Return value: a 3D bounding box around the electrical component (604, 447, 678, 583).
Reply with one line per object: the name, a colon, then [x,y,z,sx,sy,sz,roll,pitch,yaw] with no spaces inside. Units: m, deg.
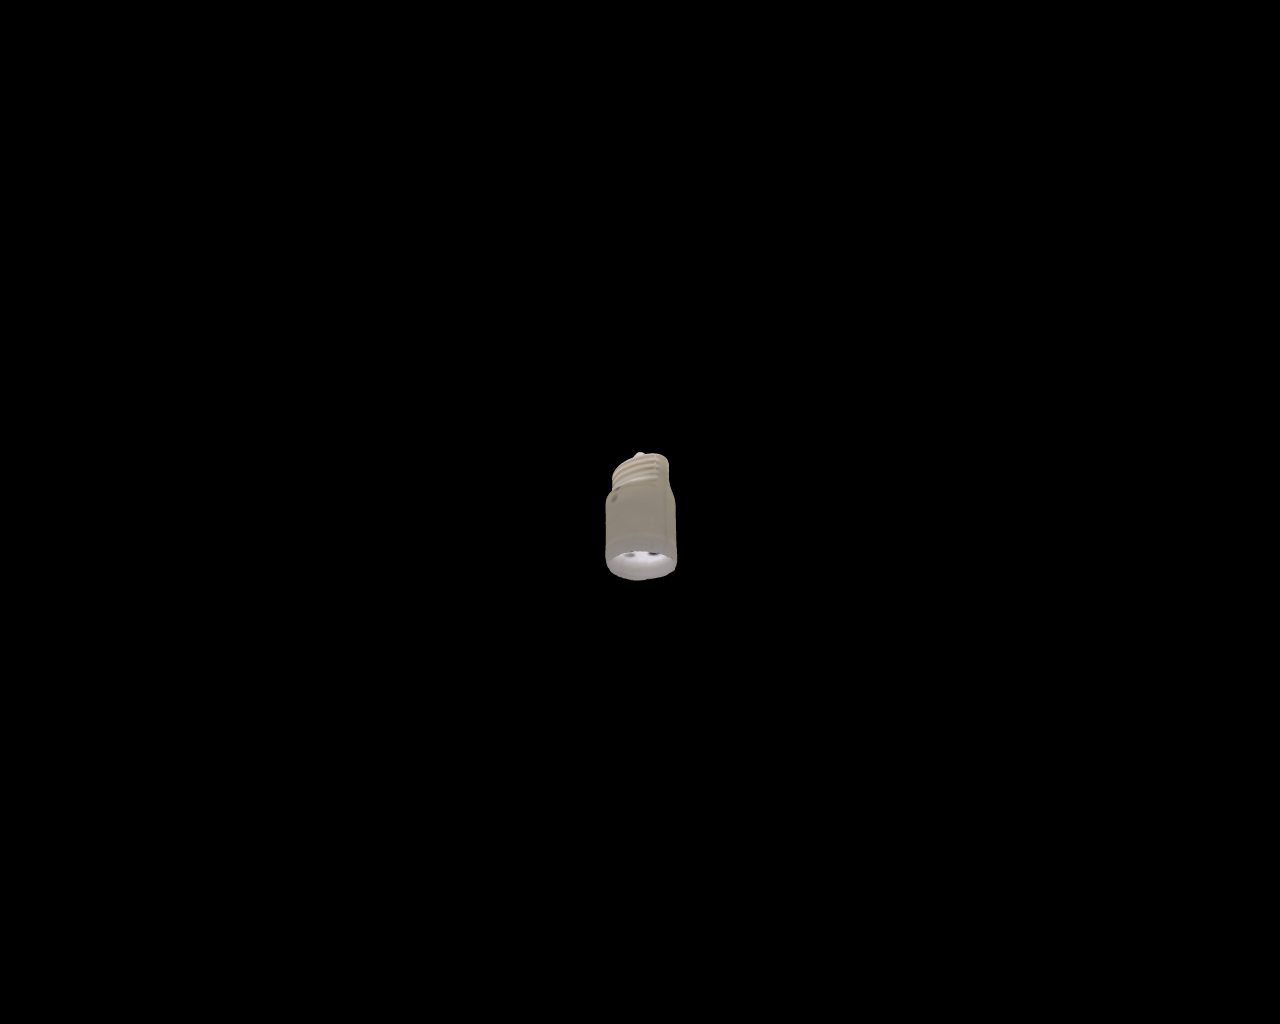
electrical component: [0.001,-0.003,0.650,0.043,0.081,0.043,0,-28,0]
